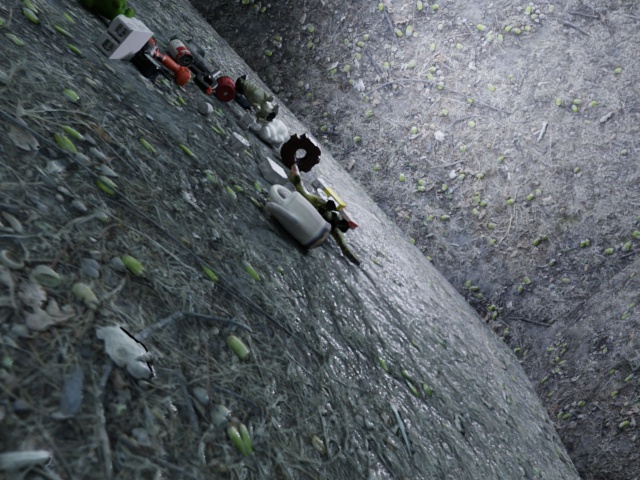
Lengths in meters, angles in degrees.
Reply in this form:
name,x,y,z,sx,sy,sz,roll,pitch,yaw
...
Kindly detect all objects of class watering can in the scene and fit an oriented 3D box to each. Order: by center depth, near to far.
name,x,y,z,sx,sy,sz,roll,pitch,yaw
watering can,-0.070,-0.062,1.481,0.223,0.103,0.351,45,12,-8

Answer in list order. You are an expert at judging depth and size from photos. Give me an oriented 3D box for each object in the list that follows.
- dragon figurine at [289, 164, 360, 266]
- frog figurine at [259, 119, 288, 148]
name,x,y,z,sx,sy,sz,roll,pitch,yaw
dragon figurine,0.006,-0.093,1.857,0.404,0.122,0.246,57,1,-24
frog figurine,-0.210,-0.484,2.272,0.158,0.122,0.138,41,27,-81
